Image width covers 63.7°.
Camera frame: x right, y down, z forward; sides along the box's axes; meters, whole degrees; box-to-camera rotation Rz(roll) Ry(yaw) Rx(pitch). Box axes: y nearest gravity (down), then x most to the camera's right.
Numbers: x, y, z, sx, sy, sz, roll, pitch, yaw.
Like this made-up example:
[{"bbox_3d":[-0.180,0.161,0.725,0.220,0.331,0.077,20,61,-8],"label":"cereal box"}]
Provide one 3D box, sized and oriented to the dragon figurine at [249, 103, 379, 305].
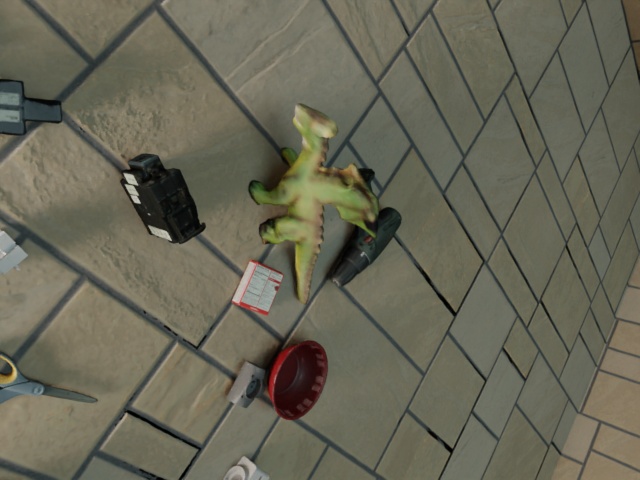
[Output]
[{"bbox_3d":[0.003,-0.047,0.938,0.124,0.243,0.404,-31,115,-39],"label":"dragon figurine"}]
